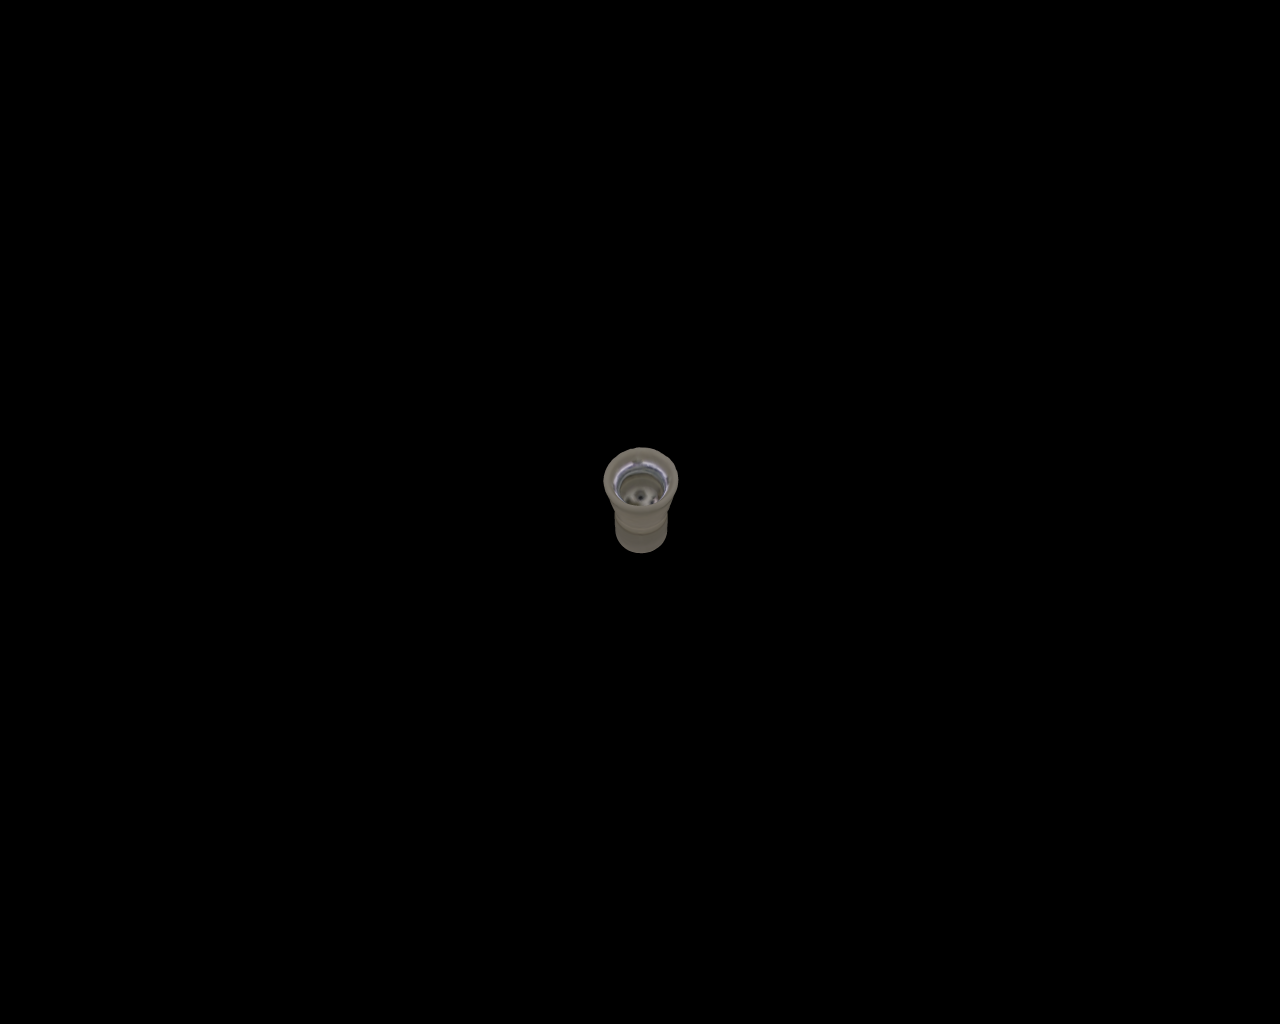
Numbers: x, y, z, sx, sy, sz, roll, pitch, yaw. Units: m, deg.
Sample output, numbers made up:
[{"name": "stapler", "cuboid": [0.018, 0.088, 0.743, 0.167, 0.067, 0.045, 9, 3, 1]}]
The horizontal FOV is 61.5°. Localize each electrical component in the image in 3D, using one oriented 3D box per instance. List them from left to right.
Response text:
[{"name": "electrical component", "cuboid": [0.001, -0.003, 0.650, 0.044, 0.044, 0.065, 0, -33, 0]}]
